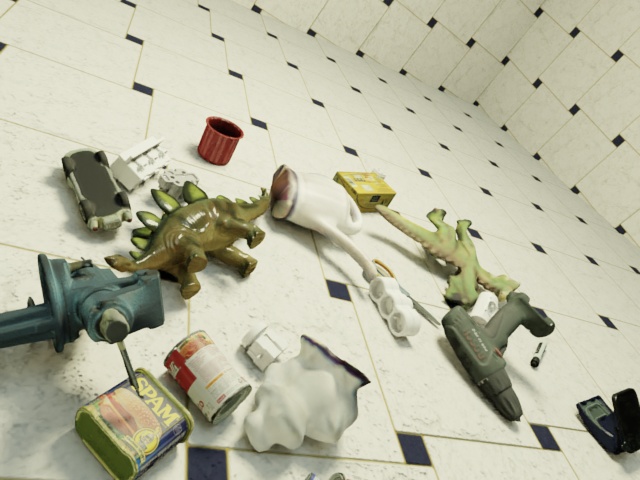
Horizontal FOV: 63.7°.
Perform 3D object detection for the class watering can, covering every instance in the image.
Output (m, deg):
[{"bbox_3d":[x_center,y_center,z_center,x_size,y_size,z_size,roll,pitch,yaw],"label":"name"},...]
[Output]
[{"bbox_3d":[0.003,-0.057,1.127,0.223,0.102,0.356,15,32,-24],"label":"watering can"}]

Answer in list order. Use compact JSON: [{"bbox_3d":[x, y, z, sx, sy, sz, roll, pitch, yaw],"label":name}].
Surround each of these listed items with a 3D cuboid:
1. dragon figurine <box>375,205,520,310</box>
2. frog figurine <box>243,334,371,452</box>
[{"bbox_3d":[0.319,0.055,1.259,0.409,0.120,0.249,15,41,-23],"label":"dragon figurine"},{"bbox_3d":[-0.026,0.227,0.703,0.138,0.120,0.162,42,65,3],"label":"frog figurine"}]
